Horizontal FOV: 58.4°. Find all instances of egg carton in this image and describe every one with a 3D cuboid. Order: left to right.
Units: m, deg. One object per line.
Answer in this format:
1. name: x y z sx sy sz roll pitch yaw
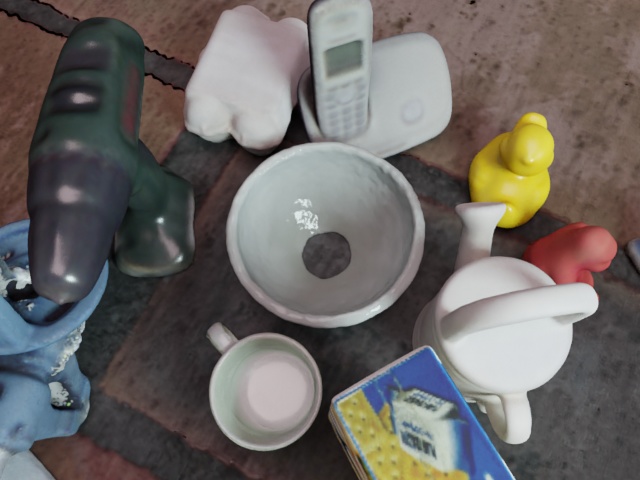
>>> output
1. egg carton: -0.067 -0.159 0.566 0.107 0.069 0.150 17 72 5

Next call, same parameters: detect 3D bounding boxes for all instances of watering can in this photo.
1. watering can: 0.129 0.057 0.427 0.101 0.194 0.172 -27 73 -9

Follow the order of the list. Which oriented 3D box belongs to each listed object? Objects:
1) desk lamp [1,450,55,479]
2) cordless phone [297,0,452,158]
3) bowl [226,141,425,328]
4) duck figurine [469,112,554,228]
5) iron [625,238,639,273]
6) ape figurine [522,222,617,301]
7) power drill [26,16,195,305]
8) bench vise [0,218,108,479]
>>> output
1. desk lamp: -0.294 0.157 0.380 0.203 0.213 0.118 39 75 12
2. cordless phone: 0.052 -0.149 0.502 0.147 0.185 0.094 -23 73 -8
3. bowl: 0.005 0.002 0.508 0.167 0.075 0.167 0 71 0
4. duck figurine: 0.183 -0.068 0.527 0.077 0.086 0.104 18 72 6
5. iron: 0.400 0.047 0.460 0.258 0.141 0.119 29 73 9
6. ape figurine: 0.222 0.016 0.496 0.076 0.092 0.078 23 73 7
7. power drill: -0.157 -0.042 0.452 0.075 0.208 0.229 -5 71 -2
8. bench vise: -0.216 0.060 0.410 0.121 0.220 0.207 -12 72 -4
